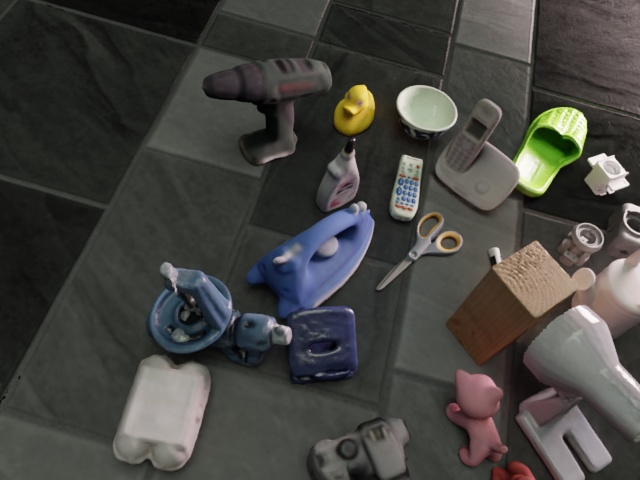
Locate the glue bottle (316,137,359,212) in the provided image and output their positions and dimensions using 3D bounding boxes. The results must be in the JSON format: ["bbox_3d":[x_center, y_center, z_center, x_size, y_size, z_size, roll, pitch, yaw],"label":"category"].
[{"bbox_3d":[0.038,-0.116,0.974,0.078,0.173,0.037,-31,69,-23],"label":"glue bottle"}]

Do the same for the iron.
[{"bbox_3d":[0.008,0.003,0.918,0.259,0.141,0.118,-38,71,-26],"label":"iron"}]

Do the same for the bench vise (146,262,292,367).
[{"bbox_3d":[-0.143,0.092,0.796,0.207,0.220,0.121,-3,60,-10],"label":"bench vise"}]

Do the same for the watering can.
[{"bbox_3d":[0.490,0.082,0.917,0.173,0.194,0.101,-12,62,-15],"label":"watering can"}]

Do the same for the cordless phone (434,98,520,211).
[{"bbox_3d":[0.299,-0.153,1.030,0.147,0.185,0.094,38,62,14],"label":"cordless phone"}]

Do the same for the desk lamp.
[{"bbox_3d":[0.367,0.220,0.805,0.118,0.213,0.203,-22,65,-20],"label":"desk lamp"}]

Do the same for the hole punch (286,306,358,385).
[{"bbox_3d":[0.004,0.158,0.856,0.109,0.091,0.101,-4,60,-11],"label":"hole punch"}]

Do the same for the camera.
[{"bbox_3d":[0.070,0.320,0.765,0.143,0.101,0.136,-15,63,-17],"label":"camera"}]

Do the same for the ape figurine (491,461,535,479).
[{"bbox_3d":[0.274,0.346,0.787,0.078,0.092,0.076,-33,70,-24],"label":"ape figurine"}]

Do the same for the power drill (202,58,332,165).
[{"bbox_3d":[-0.092,-0.229,0.999,0.230,0.208,0.075,-23,66,-20],"label":"power drill"}]

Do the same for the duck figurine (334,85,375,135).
[{"bbox_3d":[0.072,-0.266,1.118,0.077,0.086,0.105,32,60,11],"label":"duck figurine"}]

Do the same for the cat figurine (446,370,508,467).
[{"bbox_3d":[0.232,0.250,0.822,0.067,0.118,0.127,-11,62,-14],"label":"cat figurine"}]

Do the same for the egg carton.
[{"bbox_3d":[-0.214,0.236,0.789,0.107,0.069,0.150,11,59,-2],"label":"egg carton"}]
